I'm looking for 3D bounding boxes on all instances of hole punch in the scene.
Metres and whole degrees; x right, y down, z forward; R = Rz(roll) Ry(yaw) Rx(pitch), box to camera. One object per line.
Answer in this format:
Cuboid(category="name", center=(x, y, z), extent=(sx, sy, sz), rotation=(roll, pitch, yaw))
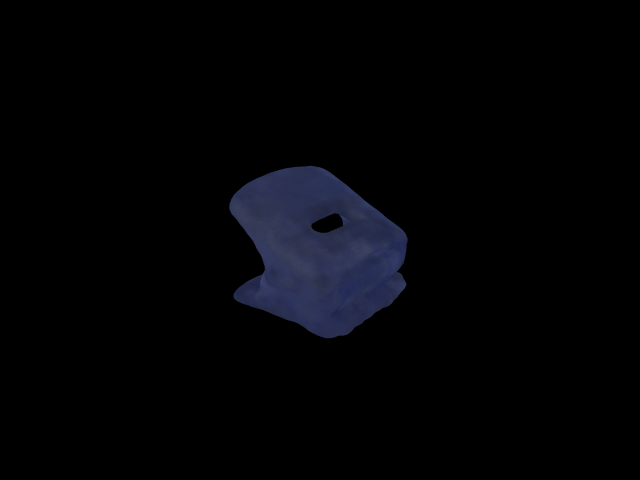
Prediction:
Cuboid(category="hole punch", center=(0.004, 0.001, 0.400), extent=(0.100, 0.091, 0.109), rotation=(16, 27, 34))
